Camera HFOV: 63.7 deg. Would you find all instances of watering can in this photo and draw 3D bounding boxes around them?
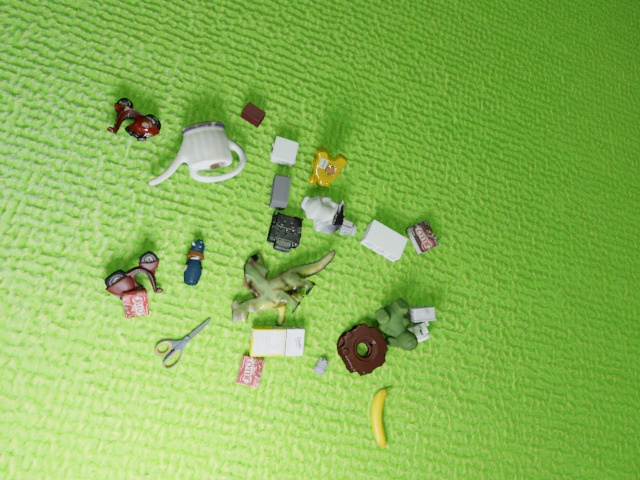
[{"bbox_3d":[-0.435,-0.303,1.804,0.349,0.102,0.227,-11,75,-20],"label":"watering can"}]

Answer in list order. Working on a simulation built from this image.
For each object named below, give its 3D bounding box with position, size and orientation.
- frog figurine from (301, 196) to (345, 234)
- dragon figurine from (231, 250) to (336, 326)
[{"bbox_3d":[0.006,-0.095,1.892,0.160,0.121,0.139,10,75,24],"label":"frog figurine"},{"bbox_3d":[-0.148,0.132,1.755,0.243,0.120,0.417,35,64,5],"label":"dragon figurine"}]
